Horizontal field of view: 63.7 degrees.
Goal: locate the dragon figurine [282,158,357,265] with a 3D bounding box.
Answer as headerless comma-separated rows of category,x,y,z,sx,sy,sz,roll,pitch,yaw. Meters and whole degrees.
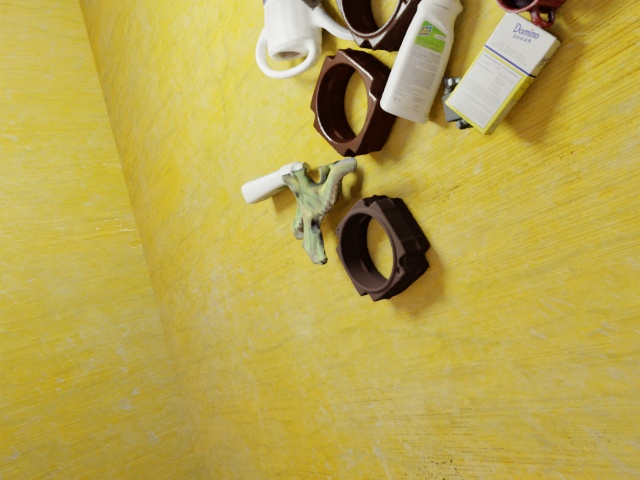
dragon figurine,0.004,-0.062,1.225,0.122,0.242,0.410,-8,5,-19

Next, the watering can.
watering can,-0.034,-0.513,1.221,0.346,0.224,0.104,-6,1,41
